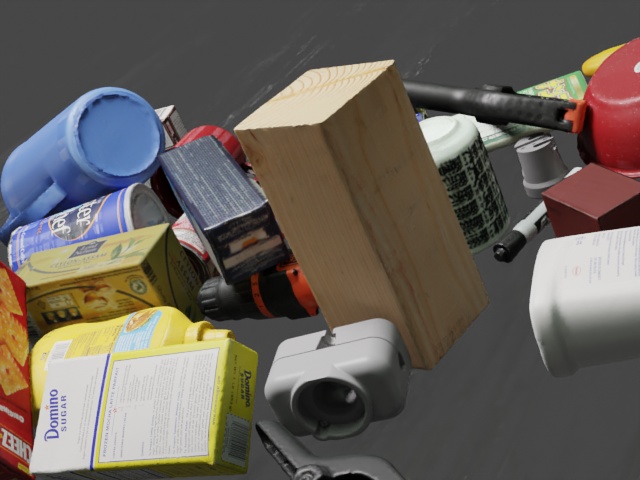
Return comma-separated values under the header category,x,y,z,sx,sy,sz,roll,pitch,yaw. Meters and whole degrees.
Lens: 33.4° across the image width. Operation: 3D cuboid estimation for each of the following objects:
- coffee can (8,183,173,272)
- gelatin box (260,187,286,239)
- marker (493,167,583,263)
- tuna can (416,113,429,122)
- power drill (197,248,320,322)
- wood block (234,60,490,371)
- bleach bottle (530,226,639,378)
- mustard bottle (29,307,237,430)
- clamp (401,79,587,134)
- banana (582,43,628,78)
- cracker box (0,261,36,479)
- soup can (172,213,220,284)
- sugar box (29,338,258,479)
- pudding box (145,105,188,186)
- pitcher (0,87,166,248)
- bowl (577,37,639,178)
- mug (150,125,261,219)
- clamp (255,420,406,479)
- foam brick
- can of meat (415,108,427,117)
category,x,y,z,sx,sy,sz,roll,pitch,yaw
coffee can,-0.229,0.012,1.086,0.140,0.103,0.102,-19,26,14
gelatin box,-0.028,-0.041,1.092,0.073,0.030,0.089,-30,26,-10
marker,0.181,-0.020,0.873,0.121,0.020,0.020,-40,29,-29
tuna can,0.092,-0.072,0.978,0.034,0.086,0.086,-18,26,12
power drill,-0.006,0.001,0.961,0.185,0.057,0.187,-11,31,31
wood block,0.035,-0.016,0.778,0.091,0.206,0.090,3,36,46
bleach bottle,0.264,0.023,0.666,0.251,0.068,0.102,-11,29,24
mustard bottle,-0.157,0.102,0.897,0.192,0.058,0.096,-14,37,22
clamp,0.148,-0.125,0.974,0.164,0.036,0.210,0,12,-32
banana,0.327,-0.164,0.998,0.069,0.037,0.198,-29,25,-12
cracker box,-0.326,0.130,0.886,0.164,0.072,0.214,-27,46,11
soup can,-0.114,0.002,1.043,0.069,0.068,0.102,-8,29,32
sugar box,-0.132,0.130,0.796,0.177,0.048,0.093,-10,62,32
pudding box,-0.213,-0.110,1.324,0.114,0.090,0.039,-9,31,29
pitcher,-0.268,-0.076,1.181,0.144,0.149,0.243,3,-13,-28
bowl,0.284,-0.127,0.906,0.162,0.055,0.162,-27,32,19
mug,-0.120,-0.076,1.187,0.117,0.093,0.081,7,29,13
clamp,-0.015,0.167,0.665,0.172,0.039,0.120,3,39,46
foam brick,0.213,-0.017,0.800,0.051,0.053,0.078,-29,26,-10
can of meat,0.049,-0.120,1.131,0.084,0.057,0.102,-47,29,-17
